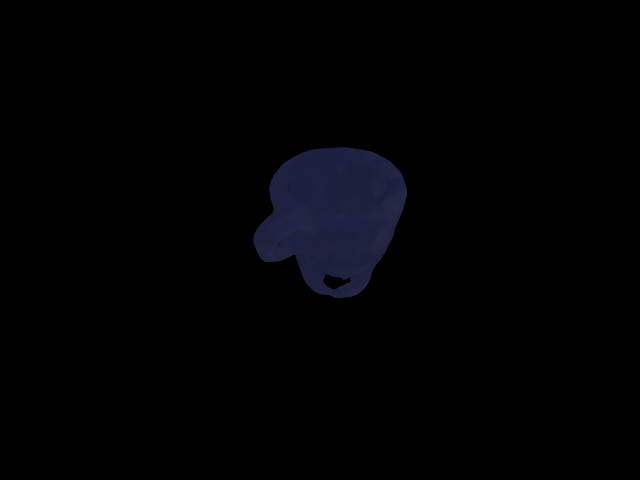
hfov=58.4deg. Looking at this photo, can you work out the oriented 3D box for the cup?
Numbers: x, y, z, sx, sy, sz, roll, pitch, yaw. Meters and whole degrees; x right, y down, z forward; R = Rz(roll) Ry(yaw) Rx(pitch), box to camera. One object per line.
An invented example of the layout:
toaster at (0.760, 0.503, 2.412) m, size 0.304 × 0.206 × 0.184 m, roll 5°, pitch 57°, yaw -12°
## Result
cup at (0.004, 0.001, 0.400) m, size 0.091 × 0.095 × 0.118 m, roll 30°, pitch 49°, yaw 31°
